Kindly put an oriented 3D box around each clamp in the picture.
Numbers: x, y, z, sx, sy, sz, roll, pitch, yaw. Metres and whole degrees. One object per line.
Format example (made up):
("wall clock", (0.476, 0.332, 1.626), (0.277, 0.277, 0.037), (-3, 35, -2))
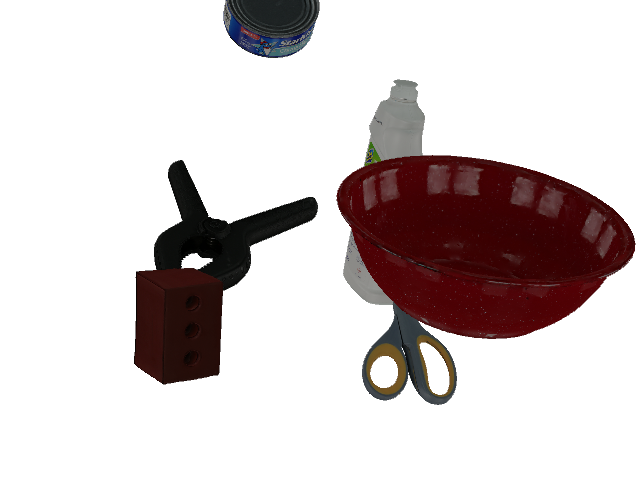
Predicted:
("clamp", (-0.114, -0.008, 1.061), (0.165, 0.036, 0.209), (20, 39, 14))

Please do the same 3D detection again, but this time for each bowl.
("bowl", (0.086, 0.008, 0.588), (0.162, 0.055, 0.162), (6, 25, -3))

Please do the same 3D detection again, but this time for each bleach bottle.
("bleach bottle", (0.082, -0.058, 1.238), (0.068, 0.251, 0.103), (-1, 22, -22))

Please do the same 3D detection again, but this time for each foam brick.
("foam brick", (-0.111, 0.065, 0.834), (0.052, 0.078, 0.051), (-6, 14, -34))

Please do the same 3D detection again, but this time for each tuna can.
("tuna can", (-0.046, -0.209, 0.977), (0.086, 0.086, 0.034), (0, -30, -13))

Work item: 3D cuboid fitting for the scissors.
("scissors", (0.064, 0.074, 1.028), (0.096, 0.202, 0.016), (-16, -33, -15))
